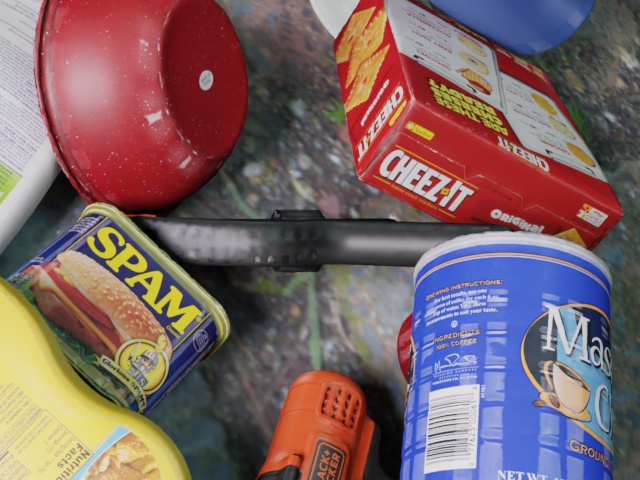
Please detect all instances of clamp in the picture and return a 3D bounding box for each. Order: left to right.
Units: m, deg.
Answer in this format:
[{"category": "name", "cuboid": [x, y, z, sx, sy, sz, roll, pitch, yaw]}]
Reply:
[{"category": "clamp", "cuboid": [-0.004, 0.001, 0.607, 0.209, 0.165, 0.036, 0, 91, -28]}]

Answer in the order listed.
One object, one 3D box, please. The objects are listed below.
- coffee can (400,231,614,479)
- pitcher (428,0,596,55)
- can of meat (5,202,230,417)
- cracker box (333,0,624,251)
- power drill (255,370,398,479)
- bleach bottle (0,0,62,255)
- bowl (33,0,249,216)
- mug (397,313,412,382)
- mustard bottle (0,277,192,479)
[{"category": "coffee can", "cuboid": [0.093, 0.081, 0.529, 0.102, 0.103, 0.140, 21, 59, -23]}, {"category": "pitcher", "cuboid": [0.120, -0.218, 0.767, 0.242, 0.145, 0.149, 21, 57, -54]}, {"category": "can of meat", "cuboid": [-0.111, 0.044, 0.541, 0.102, 0.058, 0.083, 43, 46, 0]}, {"category": "cracker box", "cuboid": [0.098, -0.082, 0.739, 0.164, 0.072, 0.213, 25, 28, -18]}, {"category": "power drill", "cuboid": [0.042, 0.179, 0.551, 0.187, 0.057, 0.184, 31, 51, -16]}, {"category": "bleach bottle", "cuboid": [-0.190, -0.045, 0.548, 0.102, 0.068, 0.250, 33, 47, -12]}, {"category": "bowl", "cuboid": [-0.086, -0.089, 0.598, 0.161, 0.055, 0.162, 9, 79, -63]}, {"category": "mug", "cuboid": [0.111, 0.068, 0.666, 0.117, 0.082, 0.093, 35, 44, -11]}, {"category": "mustard bottle", "cuboid": [-0.113, 0.110, 0.471, 0.191, 0.058, 0.096, 44, 81, -2]}]
